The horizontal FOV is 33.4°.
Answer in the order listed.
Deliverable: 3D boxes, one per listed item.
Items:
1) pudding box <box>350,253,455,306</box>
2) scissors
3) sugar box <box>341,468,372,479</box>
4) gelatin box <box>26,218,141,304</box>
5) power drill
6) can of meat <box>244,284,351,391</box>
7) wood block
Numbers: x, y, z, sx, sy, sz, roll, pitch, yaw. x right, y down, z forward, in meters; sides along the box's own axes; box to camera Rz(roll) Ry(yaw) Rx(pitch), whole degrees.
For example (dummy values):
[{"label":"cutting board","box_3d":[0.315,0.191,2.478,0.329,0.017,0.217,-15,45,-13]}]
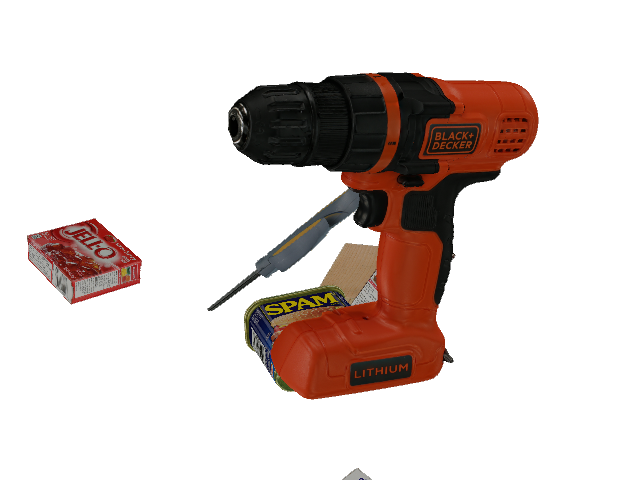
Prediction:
[{"label":"pudding box","box_3d":[0.089,0.048,1.182,0.039,0.090,0.113,44,38,16]},{"label":"scissors","box_3d":[-0.041,0.022,0.797,0.202,0.016,0.096,-39,4,31]},{"label":"sugar box","box_3d":[0.077,0.257,0.812,0.048,0.093,0.176,-33,37,-28]},{"label":"gelatin box","box_3d":[-0.221,0.017,0.995,0.073,0.030,0.089,-17,40,-36]},{"label":"power drill","box_3d":[0.025,-0.003,0.595,0.184,0.188,0.057,-4,32,-28]},{"label":"can of meat","box_3d":[-0.009,0.090,0.972,0.102,0.057,0.084,-11,28,-18]},{"label":"wood block","box_3d":[0.055,0.082,1.515,0.091,0.090,0.206,6,21,11]}]
